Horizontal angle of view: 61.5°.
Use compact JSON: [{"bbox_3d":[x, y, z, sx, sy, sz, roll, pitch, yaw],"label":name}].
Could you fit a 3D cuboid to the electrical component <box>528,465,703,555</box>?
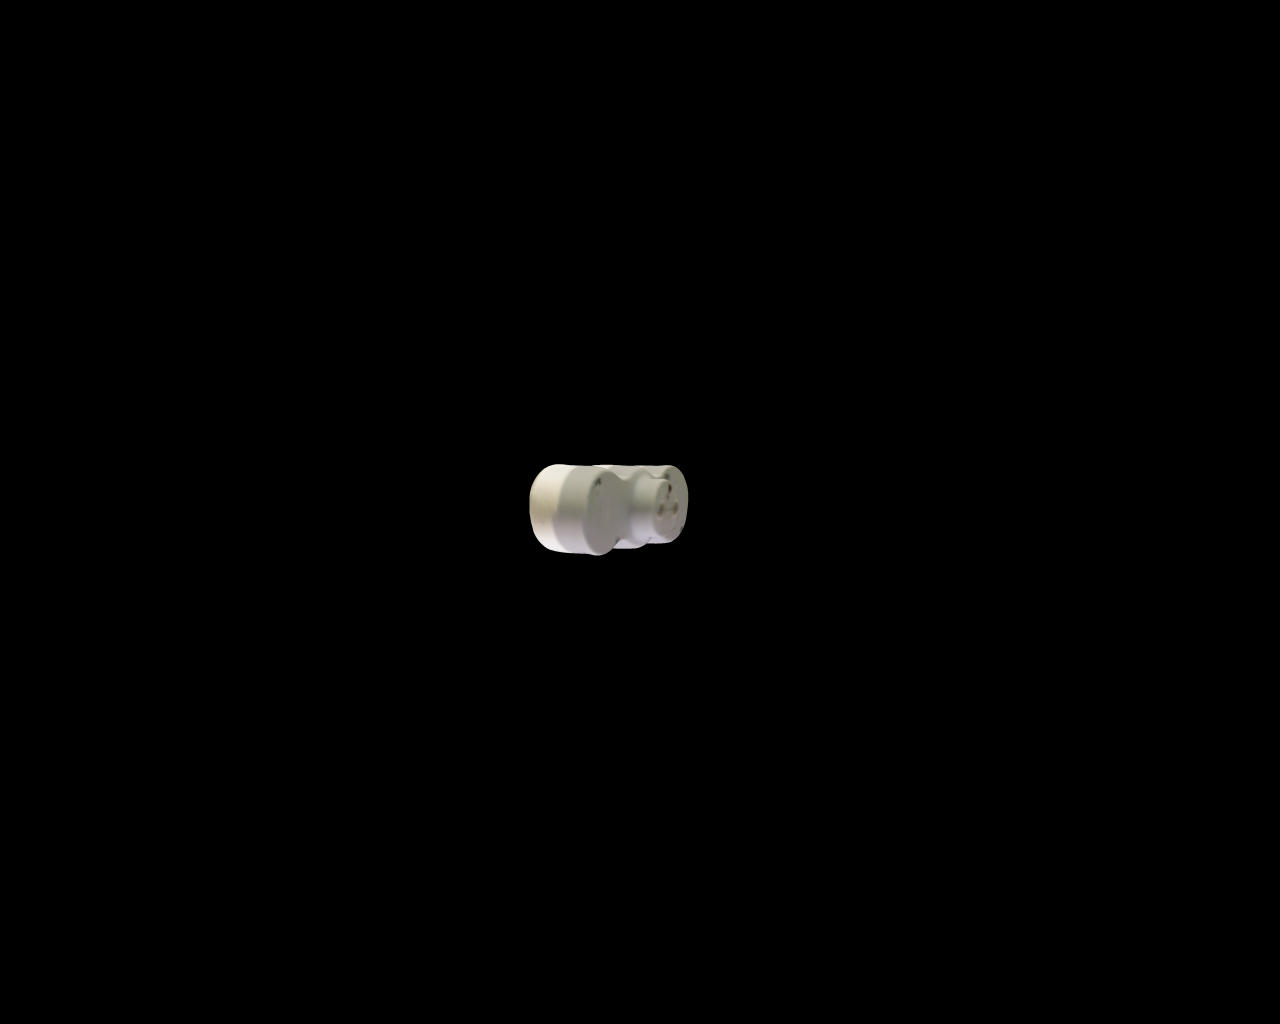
[{"bbox_3d":[0.001,-0.003,0.650,0.074,0.052,0.138,1,3,28],"label":"electrical component"}]
